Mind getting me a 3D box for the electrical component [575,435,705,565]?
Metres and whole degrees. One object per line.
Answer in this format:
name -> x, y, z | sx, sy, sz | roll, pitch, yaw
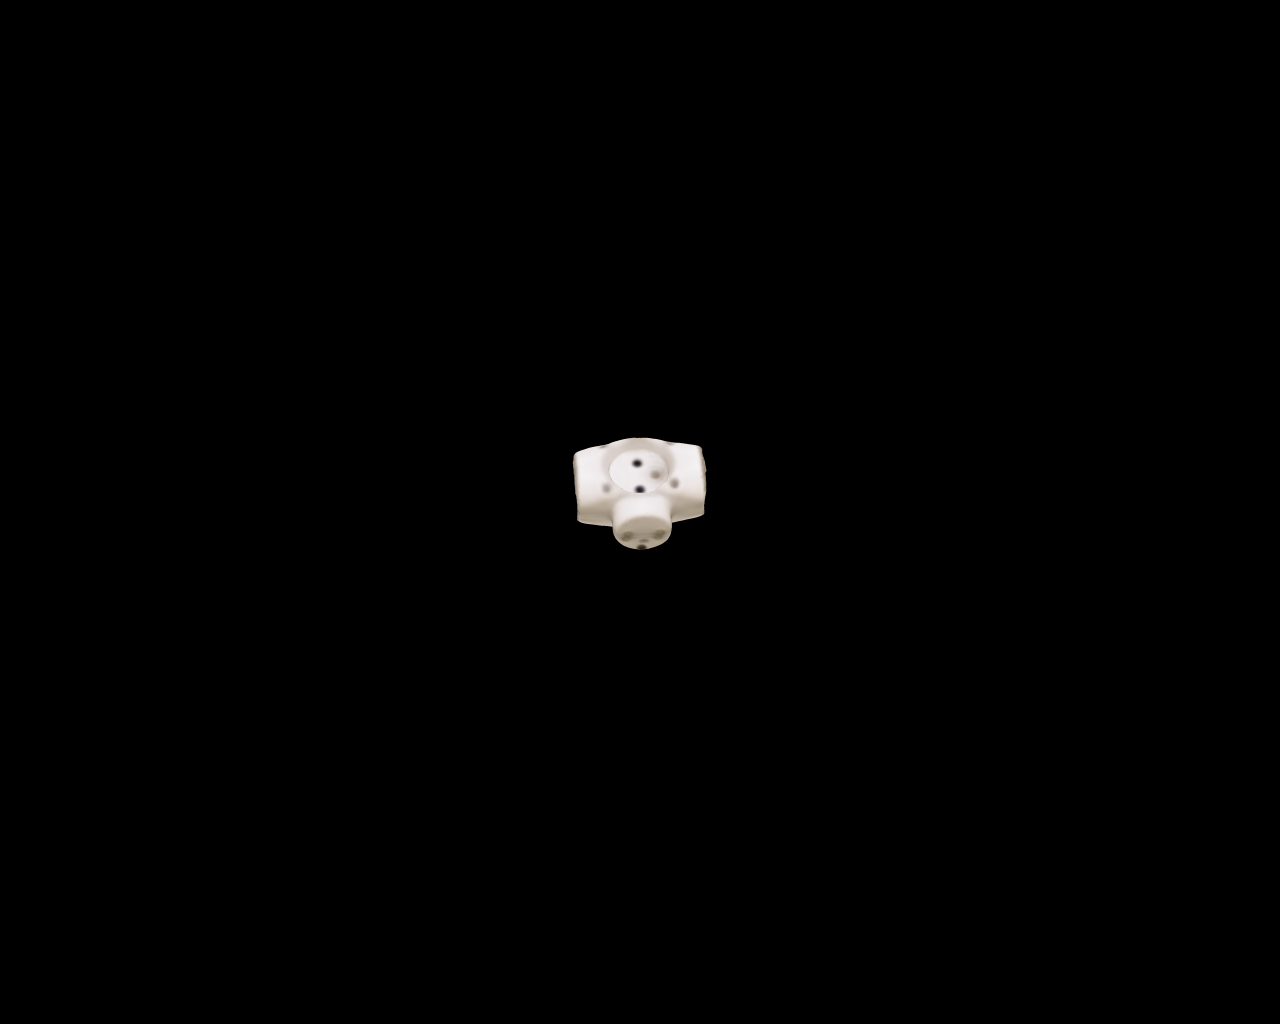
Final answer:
electrical component -> 0.001, -0.003, 0.650 | 0.077, 0.079, 0.044 | -3, -34, -2
